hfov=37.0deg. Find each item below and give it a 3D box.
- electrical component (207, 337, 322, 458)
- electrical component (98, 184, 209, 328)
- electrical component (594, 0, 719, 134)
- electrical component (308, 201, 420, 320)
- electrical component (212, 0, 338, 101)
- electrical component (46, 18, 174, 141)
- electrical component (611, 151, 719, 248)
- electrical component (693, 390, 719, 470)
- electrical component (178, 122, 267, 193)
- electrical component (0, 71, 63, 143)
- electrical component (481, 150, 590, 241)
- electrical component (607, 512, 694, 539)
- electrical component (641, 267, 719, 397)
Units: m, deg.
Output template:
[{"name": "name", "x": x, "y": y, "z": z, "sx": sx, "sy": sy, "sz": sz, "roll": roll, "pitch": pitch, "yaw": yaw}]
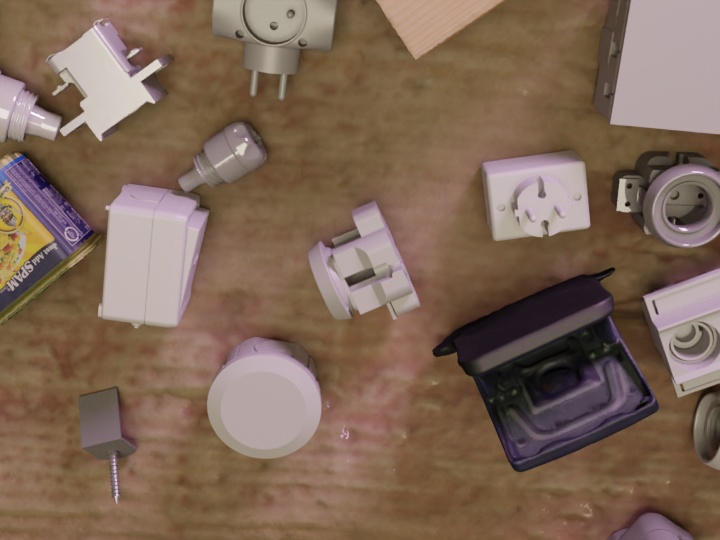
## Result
[{"name": "electrical component", "x": -0.067, "y": 0.090, "z": 0.774, "sx": 0.080, "sy": 0.051, "sz": 0.080, "roll": 0, "pitch": 109, "yaw": 0}, {"name": "electrical component", "x": -0.140, "y": -0.004, "z": 0.737, "sx": 0.061, "sy": 0.061, "sz": 0.096, "roll": 8, "pitch": 108, "yaw": -2}, {"name": "electrical component", "x": 0.235, "y": -0.136, "z": 0.691, "sx": 0.150, "sy": 0.061, "sz": 0.089, "roll": 5, "pitch": 109, "yaw": -1}, {"name": "electrical component", "x": 0.000, "y": 0.000, "z": 0.741, "sx": 0.057, "sy": 0.058, "sz": 0.078, "roll": -23, "pitch": 107, "yaw": 5}, {"name": "electrical component", "x": -0.056, "y": -0.150, "z": 0.696, "sx": 0.077, "sy": 0.044, "sz": 0.079, "roll": 7, "pitch": 108, "yaw": -2}, {"name": "electrical component", "x": -0.167, "y": -0.126, "z": 0.707, "sx": 0.081, "sy": 0.042, "sz": 0.063, "roll": -33, "pitch": 104, "yaw": 10}, {"name": "electrical component", "x": 0.215, "y": -0.047, "z": 0.723, "sx": 0.078, "sy": 0.057, "sz": 0.058, "roll": 2, "pitch": 108, "yaw": 0}, {"name": "electrical component", "x": 0.279, "y": 0.117, "z": 0.779, "sx": 0.057, "sy": 0.058, "sz": 0.078, "roll": 7, "pitch": 109, "yaw": -6}, {"name": "electrical component", "x": -0.096, "y": -0.073, "z": 0.728, "sx": 0.061, "sy": 0.035, "sz": 0.035, "roll": -31, "pitch": 106, "yaw": 13}, {"name": "electrical component", "x": -0.230, "y": -0.104, "z": 0.714, "sx": 0.062, "sy": 0.048, "sz": 0.048, "roll": 19, "pitch": 108, "yaw": -13}, {"name": "electrical component", "x": 0.119, "y": -0.045, "z": 0.714, "sx": 0.066, "sy": 0.076, "sz": 0.047, "roll": -8, "pitch": 108, "yaw": 3}, {"name": "electrical component", "x": 0.214, "y": 0.236, "z": 0.817, "sx": 0.054, "sy": 0.059, "sz": 0.095, "roll": 34, "pitch": 106, "yaw": -10}, {"name": "electrical component", "x": 0.263, "y": 0.028, "z": 0.745, "sx": 0.121, "sy": 0.063, "sz": 0.078, "roll": -21, "pitch": 107, "yaw": 7}]
